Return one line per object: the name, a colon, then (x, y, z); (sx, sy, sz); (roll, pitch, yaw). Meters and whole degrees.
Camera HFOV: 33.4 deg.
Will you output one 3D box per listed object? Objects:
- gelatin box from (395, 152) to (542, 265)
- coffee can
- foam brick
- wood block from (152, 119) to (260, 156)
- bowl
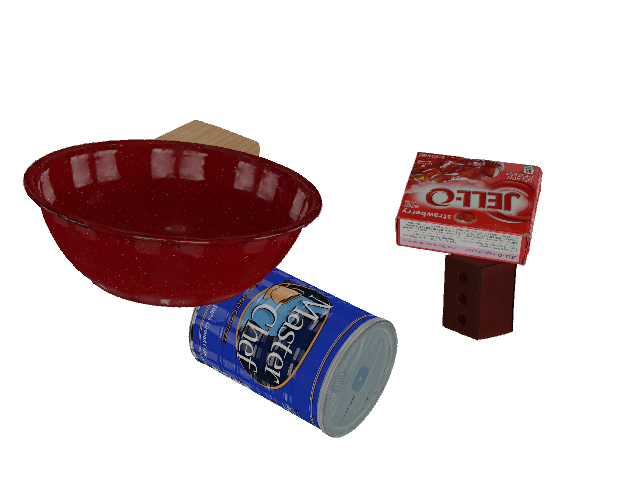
gelatin box: (0.101, -0.024, 0.724); (0.089, 0.030, 0.073); (8, 44, 13)
coffee can: (-0.022, 0.085, 0.879); (0.140, 0.103, 0.102); (25, 12, 29)
foam brick: (0.158, 0.053, 1.060); (0.051, 0.078, 0.053); (-12, 20, -36)
wood block: (-0.157, -0.047, 1.119); (0.090, 0.091, 0.205); (22, 30, 20)
bowl: (-0.082, -0.007, 0.591); (0.162, 0.055, 0.162); (7, 21, -3)
